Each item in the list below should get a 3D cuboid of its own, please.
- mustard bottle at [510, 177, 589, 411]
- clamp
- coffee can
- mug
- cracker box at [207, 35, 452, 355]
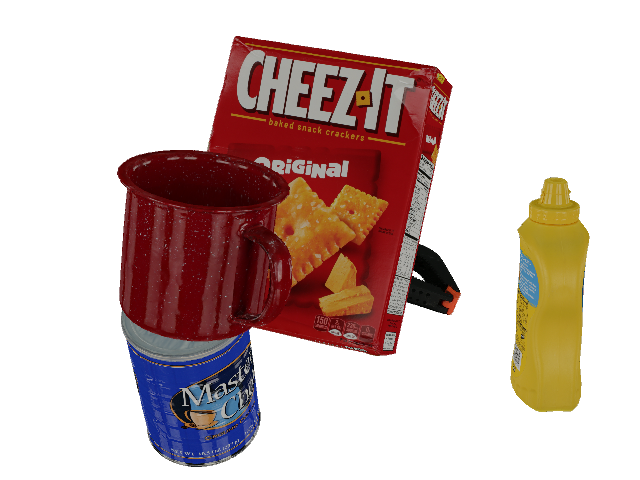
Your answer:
[{"bbox_3d":[0.195,0.041,0.905,0.058,0.192,0.096,-1,18,2],"label":"mustard bottle"},{"bbox_3d":[0.069,0.019,1.246,0.164,0.036,0.210,-21,51,-38],"label":"clamp"},{"bbox_3d":[-0.107,0.108,0.907,0.103,0.140,0.103,-2,41,2],"label":"coffee can"},{"bbox_3d":[-0.059,0.007,0.583,0.117,0.081,0.093,25,27,36],"label":"mug"},{"bbox_3d":[-0.005,-0.034,0.804,0.164,0.214,0.072,12,-2,17],"label":"cracker box"}]
